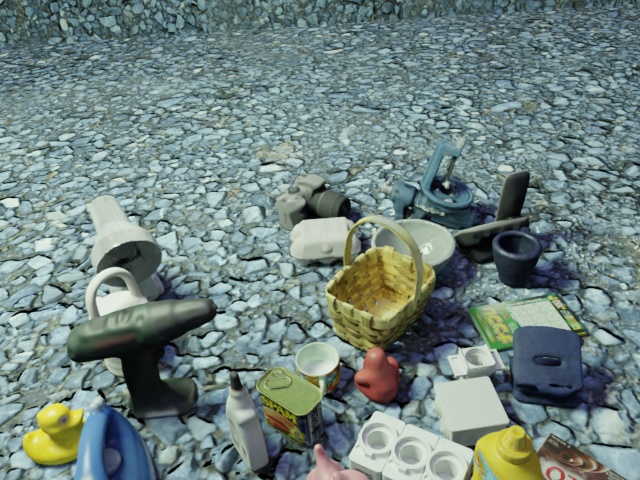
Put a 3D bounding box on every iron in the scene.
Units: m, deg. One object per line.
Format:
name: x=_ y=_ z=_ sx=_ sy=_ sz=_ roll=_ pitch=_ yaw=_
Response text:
iron: x=-0.297 y=0.302 z=0.782 sx=0.119 sy=0.142 sz=0.257 roll=-12 pitch=37 yaw=-11

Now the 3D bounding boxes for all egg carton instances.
egg carton: x=0.011 y=0.004 z=1.223 sx=0.150 sy=0.069 sz=0.107 roll=-5 pitch=36 yaw=-1

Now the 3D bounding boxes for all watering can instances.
watering can: x=-0.332 y=0.133 z=0.974 sx=0.172 sy=0.194 sz=0.101 roll=6 pitch=37 yaw=14

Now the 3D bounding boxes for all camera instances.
camera: x=-0.009 y=-0.088 z=1.325 sx=0.136 sy=0.101 sz=0.143 roll=20 pitch=42 yaw=30

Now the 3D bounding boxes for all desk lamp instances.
desk lamp: x=-0.378 y=0.032 z=1.101 sx=0.118 sy=0.214 sz=0.202 roll=-22 pitch=39 yaw=-22

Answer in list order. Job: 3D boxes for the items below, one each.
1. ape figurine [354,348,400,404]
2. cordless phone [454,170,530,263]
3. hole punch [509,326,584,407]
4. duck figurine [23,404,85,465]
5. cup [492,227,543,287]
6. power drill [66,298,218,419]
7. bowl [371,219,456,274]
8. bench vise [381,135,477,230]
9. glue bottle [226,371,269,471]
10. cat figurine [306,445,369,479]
ape figurine: x=0.092 y=0.208 z=0.913 sx=0.078 sy=0.092 sz=0.076 roll=-9 pitch=36 yaw=-6
cordless phone: x=0.357 y=-0.057 z=1.172 sx=0.148 sy=0.185 sz=0.094 roll=-15 pitch=37 yaw=-14
hole punch: x=0.358 y=0.198 z=0.901 sx=0.108 sy=0.091 sz=0.101 roll=3 pitch=37 yaw=10
duck figurine: x=-0.398 y=0.285 z=0.864 sx=0.104 sy=0.086 sz=0.077 roll=-12 pitch=36 yaw=-10
cup: x=0.383 y=0.035 z=1.120 sx=0.091 sy=0.095 sz=0.118 roll=16 pitch=41 yaw=26
power drill: x=-0.258 y=0.180 z=0.889 sx=0.229 sy=0.209 sz=0.075 roll=-6 pitch=36 yaw=-2
bowl: x=0.188 y=0.031 z=1.163 sx=0.167 sy=0.075 sz=0.167 roll=-3 pitch=36 yaw=2
bench vise: x=0.240 y=-0.119 z=1.241 sx=0.207 sy=0.220 sz=0.121 roll=-5 pitch=36 yaw=0
glue bottle: x=-0.109 y=0.248 z=0.811 sx=0.037 sy=0.173 sz=0.078 roll=-23 pitch=40 yaw=-23
cat figurine: x=0.027 y=0.322 z=0.742 sx=0.067 sy=0.118 sz=0.127 roll=-21 pitch=39 yaw=-22
